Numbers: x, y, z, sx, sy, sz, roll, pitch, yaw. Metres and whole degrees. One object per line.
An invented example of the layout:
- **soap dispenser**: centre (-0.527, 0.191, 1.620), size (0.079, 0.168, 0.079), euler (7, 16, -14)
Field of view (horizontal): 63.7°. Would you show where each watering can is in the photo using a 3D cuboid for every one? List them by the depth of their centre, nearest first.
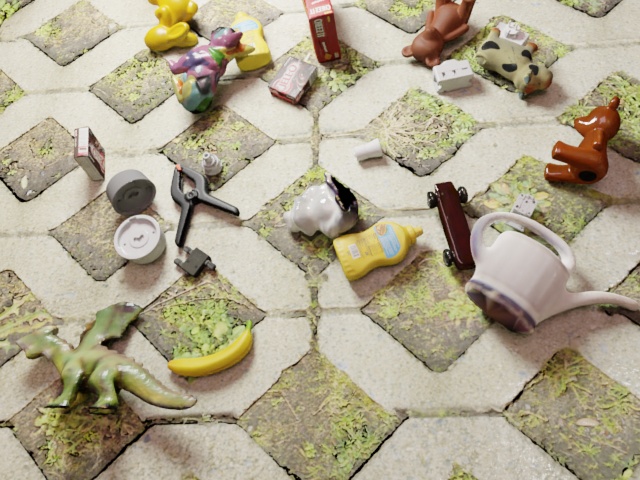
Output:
- **watering can**: centre (0.437, 0.093, 1.018), size (0.349, 0.102, 0.226), euler (37, 76, 11)

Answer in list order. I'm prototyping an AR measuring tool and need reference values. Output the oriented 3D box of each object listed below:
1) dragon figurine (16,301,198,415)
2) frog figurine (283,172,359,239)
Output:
- **dragon figurine**: centre (-0.435, 0.236, 1.066), size (0.410, 0.119, 0.248), euler (-3, 58, 5)
- **frog figurine**: centre (0.004, -0.058, 1.156), size (0.157, 0.123, 0.139), euler (-41, 72, 28)
